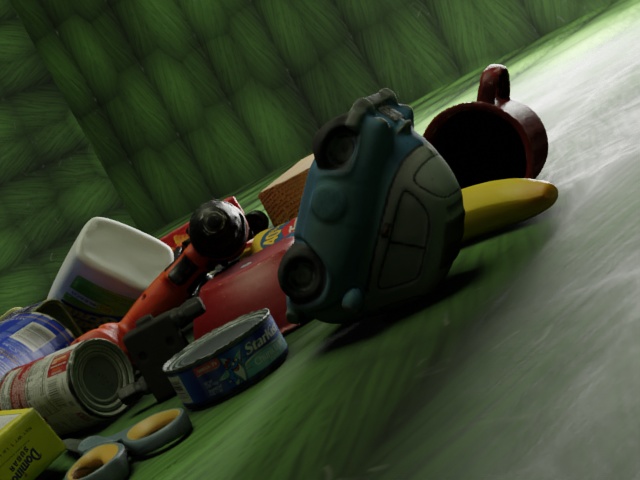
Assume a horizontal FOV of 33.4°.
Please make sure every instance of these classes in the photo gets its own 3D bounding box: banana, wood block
[{"bbox_3d":[0.086,-0.003,0.792,0.198,0.037,0.069,-27,25,21],"label":"banana"},{"bbox_3d":[0.013,-0.049,1.164,0.090,0.091,0.206,-26,7,16],"label":"wood block"}]

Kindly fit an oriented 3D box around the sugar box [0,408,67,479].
[{"bbox_3d":[-0.259,0.172,0.796,0.093,0.048,0.177,-43,11,-28],"label":"sugar box"}]

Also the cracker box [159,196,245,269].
[{"bbox_3d":[-0.200,0.036,1.388,0.213,0.072,0.164,-31,-2,-20],"label":"cracker box"}]

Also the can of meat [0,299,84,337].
[{"bbox_3d":[-0.288,0.115,1.123,0.084,0.102,0.057,-17,20,47],"label":"can of meat"}]

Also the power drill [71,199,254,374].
[{"bbox_3d":[-0.134,0.043,0.947,0.187,0.057,0.184,-46,-3,-5],"label":"power drill"}]

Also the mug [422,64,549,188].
[{"bbox_3d":[0.135,-0.082,0.852,0.093,0.117,0.081,8,18,23],"label":"mug"}]

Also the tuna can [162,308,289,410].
[{"bbox_3d":[-0.066,0.084,0.751,0.086,0.034,0.086,-28,7,3],"label":"tuna can"}]

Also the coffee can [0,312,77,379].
[{"bbox_3d":[-0.292,0.137,0.972,0.103,0.103,0.140,-25,7,24],"label":"coffee can"}]

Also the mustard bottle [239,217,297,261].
[{"bbox_3d":[-0.007,0.001,1.017,0.192,0.058,0.096,-25,15,28],"label":"mustard bottle"}]

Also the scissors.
[{"bbox_3d":[-0.139,0.136,0.738,0.096,0.016,0.202,-28,7,-11],"label":"scissors"}]

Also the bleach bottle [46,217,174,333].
[{"bbox_3d":[-0.243,0.073,1.154,0.251,0.102,0.068,-51,17,51],"label":"bleach bottle"}]

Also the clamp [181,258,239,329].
[{"bbox_3d":[-0.123,0.061,1.127,0.210,0.036,0.164,-32,8,2],"label":"clamp"}]

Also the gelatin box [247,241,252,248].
[{"bbox_3d":[-0.078,0.012,1.256,0.073,0.030,0.089,-9,7,0],"label":"gelatin box"}]

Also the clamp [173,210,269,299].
[{"bbox_3d":[-0.127,0.021,1.116,0.120,0.039,0.172,-39,9,-25],"label":"clamp"}]

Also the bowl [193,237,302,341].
[{"bbox_3d":[-0.047,0.042,0.891,0.162,0.055,0.162,-28,7,3],"label":"bowl"}]

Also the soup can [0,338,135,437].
[{"bbox_3d":[-0.210,0.125,0.877,0.102,0.068,0.068,-22,9,36],"label":"soup can"}]
